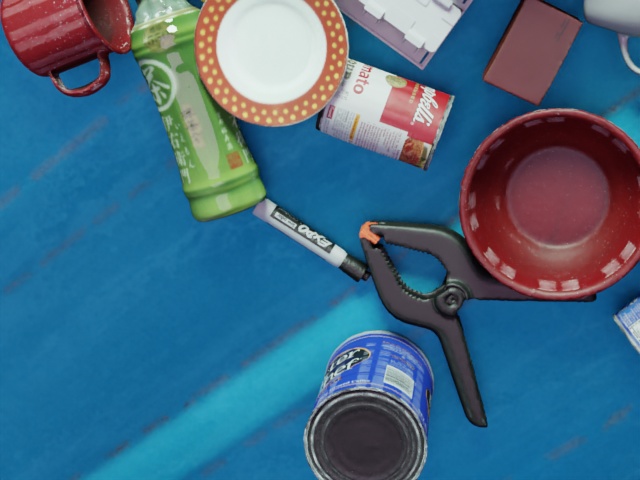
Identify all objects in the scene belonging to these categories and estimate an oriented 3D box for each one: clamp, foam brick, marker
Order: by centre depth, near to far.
[{"bbox_3d":[0.175,-0.158,0.883,0.053,0.051,0.078,27,107,1],"label":"foam brick"},{"bbox_3d":[0.116,0.061,0.954,0.210,0.036,0.165,31,101,-1],"label":"clamp"},{"bbox_3d":[-0.006,0.001,0.968,0.121,0.020,0.020,33,107,-1],"label":"marker"}]

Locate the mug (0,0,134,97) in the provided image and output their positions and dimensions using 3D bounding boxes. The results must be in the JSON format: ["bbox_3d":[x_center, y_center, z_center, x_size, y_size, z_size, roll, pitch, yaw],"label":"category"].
[{"bbox_3d":[-0.215,-0.179,0.915,0.082,0.093,0.117,-18,86,18],"label":"mug"}]

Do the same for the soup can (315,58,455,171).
[{"bbox_3d":[0.055,-0.107,0.906,0.102,0.068,0.068,21,106,3],"label":"soup can"}]

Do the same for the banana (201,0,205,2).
[{"bbox_3d":[-0.075,-0.226,0.910,0.198,0.037,0.070,43,106,-4],"label":"banana"}]

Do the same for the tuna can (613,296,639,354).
[{"bbox_3d":[0.290,0.088,0.912,0.034,0.086,0.086,-40,96,13],"label":"tuna can"}]

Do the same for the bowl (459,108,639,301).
[{"bbox_3d":[0.201,-0.033,0.905,0.162,0.055,0.162,3,101,13],"label":"bowl"}]

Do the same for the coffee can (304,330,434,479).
[{"bbox_3d":[0.046,0.150,0.936,0.103,0.140,0.103,2,105,8],"label":"coffee can"}]
